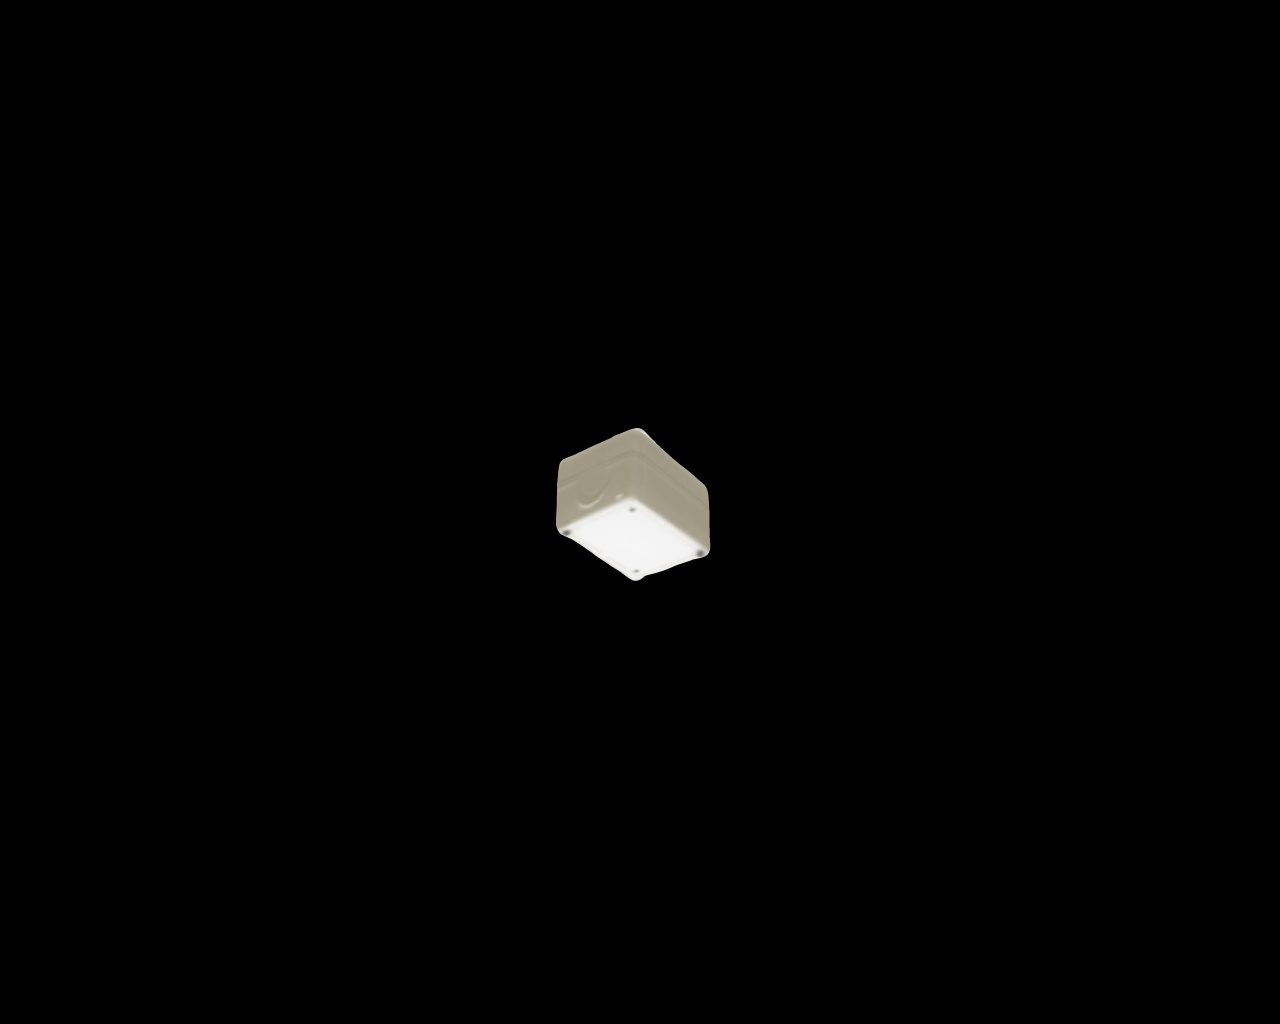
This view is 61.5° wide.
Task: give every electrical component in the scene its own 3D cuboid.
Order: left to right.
[{"bbox_3d":[0.001,-0.003,0.650,0.061,0.061,0.096,-22,-39,30],"label":"electrical component"}]
